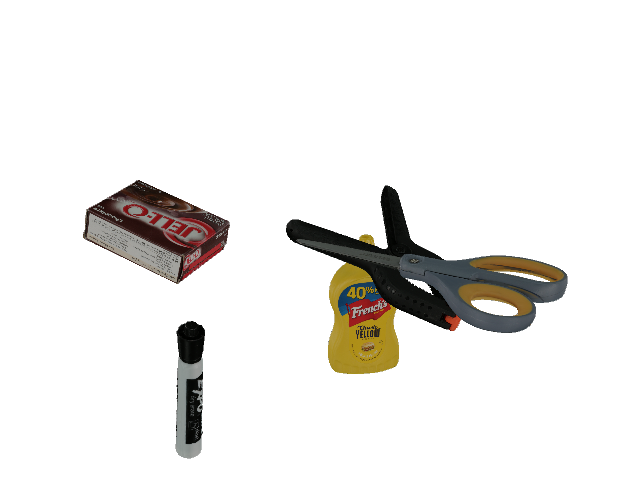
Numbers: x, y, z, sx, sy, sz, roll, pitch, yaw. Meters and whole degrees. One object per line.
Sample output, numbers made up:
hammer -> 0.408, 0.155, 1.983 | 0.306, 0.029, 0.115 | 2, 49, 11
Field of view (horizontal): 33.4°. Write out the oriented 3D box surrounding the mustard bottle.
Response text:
mustard bottle -> 0.060, 0.084, 1.438 | 0.096, 0.192, 0.058 | -3, 21, -8

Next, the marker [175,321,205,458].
marker -> -0.091, 0.104, 0.742 | 0.020, 0.121, 0.020 | 4, 37, -3

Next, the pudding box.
pudding box -> -0.159, -0.010, 1.038 | 0.113, 0.039, 0.089 | 22, 29, 16

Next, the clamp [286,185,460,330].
clamp -> 0.072, 0.023, 1.171 | 0.164, 0.036, 0.210 | -16, 50, -33

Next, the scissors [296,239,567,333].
scissors -> 0.070, 0.029, 0.751 | 0.202, 0.016, 0.096 | 5, 28, 12
